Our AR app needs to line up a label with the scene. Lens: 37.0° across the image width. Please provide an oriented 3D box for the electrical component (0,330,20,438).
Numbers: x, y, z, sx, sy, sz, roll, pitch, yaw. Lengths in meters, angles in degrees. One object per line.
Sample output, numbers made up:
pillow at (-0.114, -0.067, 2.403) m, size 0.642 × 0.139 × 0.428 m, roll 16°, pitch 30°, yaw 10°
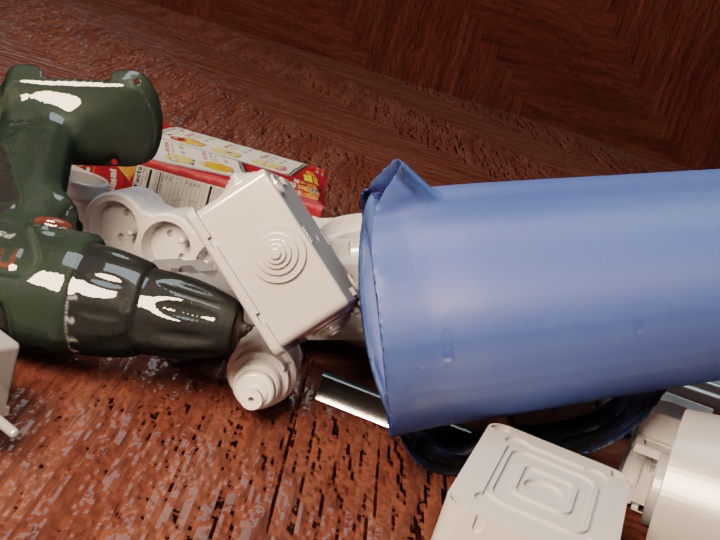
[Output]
electrical component at (-0.183, 0.057, 0.477) m, size 0.077 × 0.047 × 0.066 m, roll 28°, pitch 19°, yaw 33°

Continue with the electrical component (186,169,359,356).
electrical component at (-0.042, -0.006, 0.588) m, size 0.099 × 0.048 × 0.100 m, roll 57°, pitch 5°, yaw 2°

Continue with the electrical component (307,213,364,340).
electrical component at (0.000, 0.000, 0.717) m, size 0.150 × 0.061 × 0.089 m, roll -1°, pitch 22°, yaw 18°

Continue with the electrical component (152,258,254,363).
electrical component at (-0.097, 0.023, 0.665) m, size 0.078 × 0.058 × 0.057 m, roll 30°, pitch 23°, yaw 38°

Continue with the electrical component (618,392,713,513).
electrical component at (0.182, 0.111, 0.645) m, size 0.042 × 0.063 × 0.081 m, roll 19°, pitch 16°, yaw 12°

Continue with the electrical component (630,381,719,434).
electrical component at (0.234, 0.089, 0.788) m, size 0.109 × 0.056 × 0.108 m, roll 19°, pitch 16°, yaw 6°

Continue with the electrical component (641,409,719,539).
electrical component at (0.181, 0.122, 0.551) m, size 0.064 × 0.099 × 0.099 m, roll 16°, pitch 14°, yaw 20°

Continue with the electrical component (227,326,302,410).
electrical component at (-0.056, 0.059, 0.615) m, size 0.040 × 0.040 × 0.078 m, roll 17°, pitch 16°, yaw -2°

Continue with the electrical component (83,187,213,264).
electrical component at (-0.126, -0.021, 0.794) m, size 0.138 × 0.052 × 0.074 m, roll 21°, pitch 16°, yaw 13°

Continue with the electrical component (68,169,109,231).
electrical component at (-0.212, -0.048, 0.805) m, size 0.040 × 0.046 × 0.040 m, roll 16°, pitch 15°, yaw -4°

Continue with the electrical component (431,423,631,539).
electrical component at (0.077, 0.125, 0.498) m, size 0.078 × 0.057 × 0.113 m, roll 21°, pitch 16°, yaw 13°

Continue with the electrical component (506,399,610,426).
electrical component at (0.121, 0.073, 0.669) m, size 0.062 × 0.096 × 0.061 m, roll -9°, pitch 9°, yaw 16°
